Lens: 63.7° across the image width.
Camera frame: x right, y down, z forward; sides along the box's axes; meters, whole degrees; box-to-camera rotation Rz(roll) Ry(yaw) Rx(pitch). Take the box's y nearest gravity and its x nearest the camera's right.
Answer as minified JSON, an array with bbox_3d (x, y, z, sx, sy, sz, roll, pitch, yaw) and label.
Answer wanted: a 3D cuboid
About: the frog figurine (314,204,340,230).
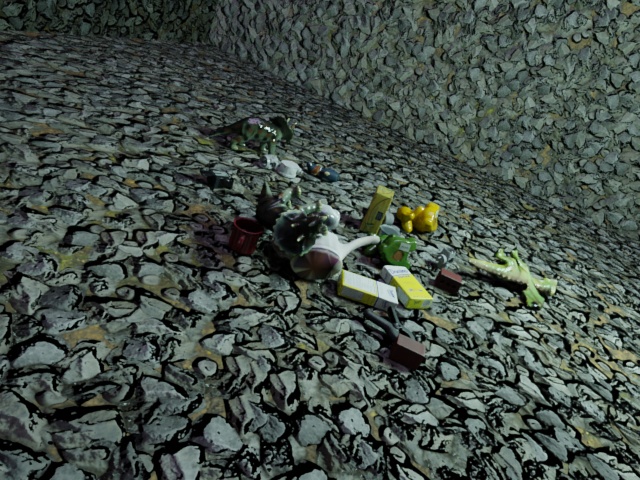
[{"bbox_3d":[0.006,-0.091,1.816,0.137,0.120,0.163,7,34,14],"label":"frog figurine"}]

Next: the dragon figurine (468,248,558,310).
[{"bbox_3d":[0.744,0.156,1.927,0.411,0.120,0.247,0,41,-35],"label":"dragon figurine"}]

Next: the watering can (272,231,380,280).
[{"bbox_3d":[0.027,0.030,1.578,0.348,0.102,0.229,1,28,-5],"label":"watering can"}]
